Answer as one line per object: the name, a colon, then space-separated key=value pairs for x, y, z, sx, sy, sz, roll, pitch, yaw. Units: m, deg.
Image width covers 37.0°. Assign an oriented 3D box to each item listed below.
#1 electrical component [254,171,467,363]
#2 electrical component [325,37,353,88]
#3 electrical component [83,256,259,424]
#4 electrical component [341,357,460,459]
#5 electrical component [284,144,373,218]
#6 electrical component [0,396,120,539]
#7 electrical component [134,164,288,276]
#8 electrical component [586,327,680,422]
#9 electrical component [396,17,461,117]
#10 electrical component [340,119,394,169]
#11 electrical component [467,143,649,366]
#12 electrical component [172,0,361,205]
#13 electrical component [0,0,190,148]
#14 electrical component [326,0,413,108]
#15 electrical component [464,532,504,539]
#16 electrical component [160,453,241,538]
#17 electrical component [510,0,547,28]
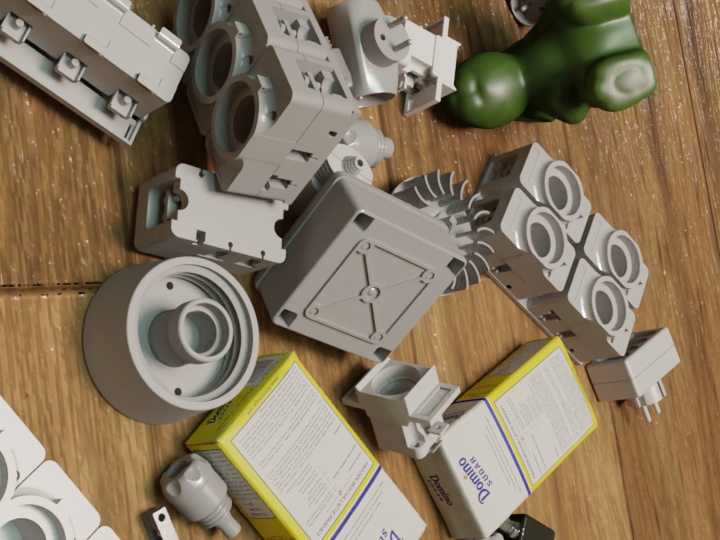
electrical component: x=0.000 y=0.000 z=0.769 sx=0.109 sy=0.108 sz=0.056 roll=24 pitch=25 yaw=-35
electrical component: x=-0.035 y=-0.161 z=0.827 sx=0.043 sy=0.043 sz=0.062 roll=-29 pitch=97 yaw=-42
electrical component: x=-0.115 y=0.043 z=0.692 sx=0.108 sy=0.060 sz=0.108 roll=12 pitch=71 yaw=-39
electrical component: x=0.033 y=0.104 z=0.803 sx=0.042 sy=0.081 sz=0.063 roll=-42 pitch=129 yaw=-40
electrical component: x=-0.026 y=-0.068 z=0.785 sx=0.043 sy=0.081 sz=0.043 roll=12 pitch=72 yaw=-39
electrical component: x=-0.196 y=0.152 z=0.592 sx=0.150 sy=0.062 sz=0.089 roll=56 pitch=50 yaw=-16
electrical component: x=-0.102 y=-0.031 z=0.726 sx=0.089 sy=0.056 sz=0.050 roll=15 pitch=69 yaw=-38
electrical component: x=0.268 y=0.107 z=1.027 sx=0.083 sy=0.047 sz=0.075 roll=-28 pitch=98 yaw=-42
electrical component: x=0.046 y=-0.176 z=0.904 sx=0.064 sy=0.042 sz=0.081 roll=22 pitch=65 yaw=-34
electrical component: x=-0.001 y=-0.097 z=0.841 sx=0.062 sy=0.043 sz=0.043 roll=-2 pitch=81 yaw=-43
electrical component: x=0.182 y=-0.013 z=0.971 sx=0.186 sy=0.060 sz=0.105 roll=43 pitch=54 yaw=-26
electrical component: x=-0.072 y=-0.131 z=0.717 sx=0.062 sy=0.089 sz=0.150 roll=7 pitch=47 yaw=-39
electrical component: x=-0.175 y=-0.147 z=0.684 sx=0.121 sy=0.063 sz=0.078 roll=35 pitch=58 yaw=-30
electrical component: x=0.012 y=-0.176 z=0.848 sx=0.043 sy=0.079 sz=0.077 roll=-7 pitch=84 yaw=-41
electrical component: x=0.102 y=0.241 z=0.854 sx=0.035 sy=0.035 sz=0.061 roll=-5 pitch=84 yaw=-42
electrical component: x=-0.100 y=0.150 z=0.697 sx=0.061 sy=0.035 sz=0.035 roll=53 pitch=51 yaw=-21
electrical component: x=0.175 y=-0.285 z=1.044 sx=0.077 sy=0.044 sz=0.079 roll=-41 pitch=107 yaw=-40
